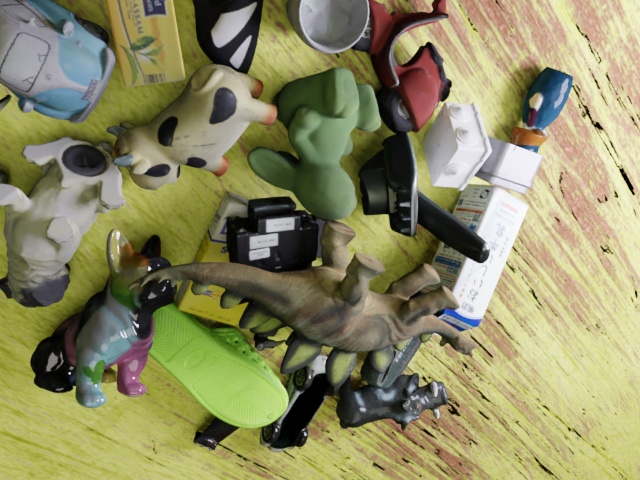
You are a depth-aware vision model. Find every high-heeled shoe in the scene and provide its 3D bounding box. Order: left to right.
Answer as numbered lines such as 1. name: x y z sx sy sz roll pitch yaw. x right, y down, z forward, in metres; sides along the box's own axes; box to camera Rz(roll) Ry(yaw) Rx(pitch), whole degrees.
1. high-heeled shoe: -0.046 -0.305 0.608 0.249 0.086 0.145 -34 123 5

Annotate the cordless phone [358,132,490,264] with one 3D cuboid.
1. cordless phone: 0.147 -0.043 0.712 0.089 0.184 0.146 -44 153 -16

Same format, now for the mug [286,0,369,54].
1. mug: 0.009 -0.272 0.623 0.109 0.107 0.080 -41 120 0

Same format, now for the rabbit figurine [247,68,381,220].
1. rabbit figurine: -0.008 -0.108 0.665 0.159 0.121 0.170 -4 88 19

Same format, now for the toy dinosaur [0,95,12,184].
1. toy dinosaur: -0.481 0.002 0.600 0.192 0.131 0.404 16 103 -24

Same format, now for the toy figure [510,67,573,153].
1. toy figure: 0.321 -0.174 0.797 0.064 0.058 0.154 11 115 -15

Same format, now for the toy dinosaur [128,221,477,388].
1. toy dinosaur: 0.010 0.086 0.689 0.471 0.105 0.198 24 109 -21

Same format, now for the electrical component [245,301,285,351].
1. electrical component: -0.076 0.116 0.814 0.078 0.045 0.102 30 102 -28

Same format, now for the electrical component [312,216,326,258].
1. electrical component: -0.002 -0.002 0.795 0.094 0.021 0.063 17 109 -24

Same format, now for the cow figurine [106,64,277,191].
1. cow figurine: -0.161 -0.126 0.634 0.195 0.085 0.127 -38 145 27

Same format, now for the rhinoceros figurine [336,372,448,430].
1. rhinoceros figurine: 0.119 0.268 0.911 0.190 0.112 0.073 -9 115 -5

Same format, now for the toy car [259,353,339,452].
1. toy car: -0.033 0.273 0.898 0.073 0.056 0.201 20 108 -31

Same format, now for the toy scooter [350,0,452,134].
1. toy scooter: 0.120 -0.237 0.695 0.135 0.075 0.183 -31 115 -3

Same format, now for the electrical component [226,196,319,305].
1. electrical component: -0.063 0.010 0.712 0.115 0.058 0.134 -6 118 -24

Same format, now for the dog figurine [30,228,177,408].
1. dog figurine: -0.278 0.093 0.707 0.108 0.192 0.219 17 83 -60

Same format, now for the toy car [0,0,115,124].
1. toy car: -0.297 -0.198 0.538 0.162 0.103 0.109 40 105 7

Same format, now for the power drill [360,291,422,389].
1. power drill: 0.088 0.115 0.852 0.207 0.086 0.232 17 100 -31

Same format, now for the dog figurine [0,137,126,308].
1. dog figurine: -0.319 -0.018 0.664 0.121 0.172 0.190 41 140 3

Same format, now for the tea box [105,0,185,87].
1. tea box: -0.193 -0.258 0.572 0.068 0.098 0.169 -9 115 -13

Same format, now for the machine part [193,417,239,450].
1. machine part: -0.144 0.289 0.880 0.139 0.039 0.084 -40 125 2
